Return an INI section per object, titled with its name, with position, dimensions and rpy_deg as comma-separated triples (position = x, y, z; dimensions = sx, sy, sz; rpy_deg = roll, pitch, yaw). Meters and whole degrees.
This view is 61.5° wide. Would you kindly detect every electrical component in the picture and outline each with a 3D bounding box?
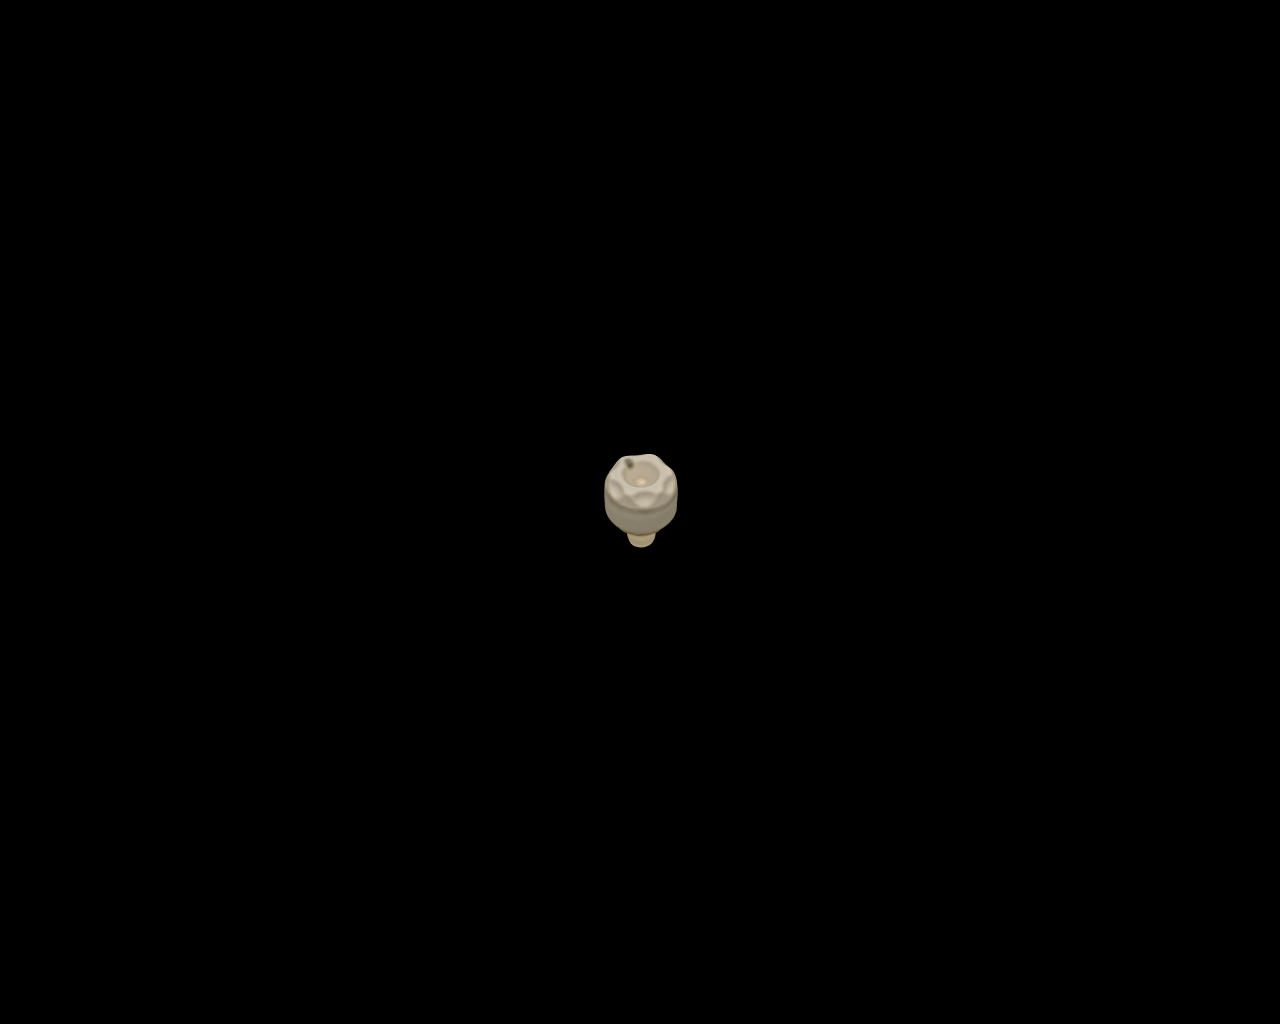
[electrical component]
position = 0.001, -0.003, 0.650
dimensions = 0.043, 0.043, 0.062
rpy_deg = 0, -43, 0
